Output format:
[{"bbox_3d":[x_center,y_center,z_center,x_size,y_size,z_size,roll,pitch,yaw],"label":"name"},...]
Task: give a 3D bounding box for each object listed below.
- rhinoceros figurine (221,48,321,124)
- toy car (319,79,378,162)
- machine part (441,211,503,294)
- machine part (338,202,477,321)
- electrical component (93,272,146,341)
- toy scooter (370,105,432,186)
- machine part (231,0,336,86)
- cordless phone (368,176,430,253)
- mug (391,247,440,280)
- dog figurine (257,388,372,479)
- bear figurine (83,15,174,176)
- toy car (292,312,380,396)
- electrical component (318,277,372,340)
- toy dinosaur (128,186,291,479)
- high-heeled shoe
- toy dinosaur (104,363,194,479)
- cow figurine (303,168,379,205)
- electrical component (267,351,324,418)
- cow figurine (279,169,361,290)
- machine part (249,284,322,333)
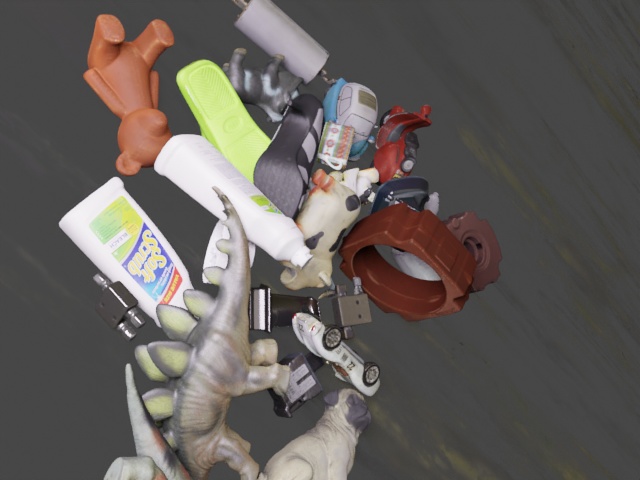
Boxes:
[{"bbox_3d":[-0.086,-0.260,0.937,0.190,0.073,0.112,6,72,-31],"label":"rhinoceros figurine"},{"bbox_3d":[0.063,-0.236,1.012,0.109,0.103,0.161,20,68,-28],"label":"toy car"},{"bbox_3d":[0.309,0.026,1.126,0.179,0.056,0.179,10,72,-32],"label":"machine part"},{"bbox_3d":[0.149,0.041,0.927,0.201,0.201,0.087,44,54,-15],"label":"machine part"},{"bbox_3d":[-0.274,0.088,0.720,0.094,0.063,0.021,47,36,3],"label":"electrical component"},{"bbox_3d":[0.162,-0.193,1.044,0.075,0.135,0.184,20,68,-29],"label":"toy scooter"},{"bbox_3d":[-0.068,-0.364,0.977,0.243,0.079,0.079,35,60,-21],"label":"machine part"},{"bbox_3d":[0.169,-0.080,1.015,0.089,0.146,0.184,28,48,15],"label":"cordless phone"},{"bbox_3d":[0.201,0.038,1.044,0.109,0.081,0.107,-48,116,-42],"label":"mug"},{"bbox_3d":[-0.011,0.310,0.822,0.172,0.121,0.190,28,49,-27],"label":"dog figurine"},{"bbox_3d":[-0.260,-0.201,0.775,0.120,0.132,0.196,-14,78,-46],"label":"bear figurine"},{"bbox_3d":[0.028,0.182,0.861,0.056,0.074,0.201,-52,124,-13],"label":"toy car"},{"bbox_3d":[0.044,0.120,0.930,0.078,0.045,0.102,-10,82,-32],"label":"electrical component"},{"bbox_3d":[-0.144,0.172,0.724,0.198,0.105,0.471,16,84,-25],"label":"toy dinosaur"},{"bbox_3d":[-0.042,-0.120,0.882,0.145,0.086,0.248,-1,101,-76],"label":"high-heeled shoe"},{"bbox_3d":[-0.195,0.364,0.626,0.192,0.131,0.404,30,66,-49],"label":"toy dinosaur"},{"bbox_3d":[0.046,-0.079,0.975,0.167,0.068,0.098,-15,93,-32],"label":"cow figurine"},{"bbox_3d":[-0.032,0.218,0.852,0.119,0.048,0.074,-28,93,-34],"label":"electrical component"},{"bbox_3d":[-0.002,-0.003,0.888,0.127,0.086,0.195,33,92,-21],"label":"cow figurine"},{"bbox_3d":[-0.061,0.112,0.870,0.139,0.039,0.084,8,67,-30],"label":"machine part"}]
